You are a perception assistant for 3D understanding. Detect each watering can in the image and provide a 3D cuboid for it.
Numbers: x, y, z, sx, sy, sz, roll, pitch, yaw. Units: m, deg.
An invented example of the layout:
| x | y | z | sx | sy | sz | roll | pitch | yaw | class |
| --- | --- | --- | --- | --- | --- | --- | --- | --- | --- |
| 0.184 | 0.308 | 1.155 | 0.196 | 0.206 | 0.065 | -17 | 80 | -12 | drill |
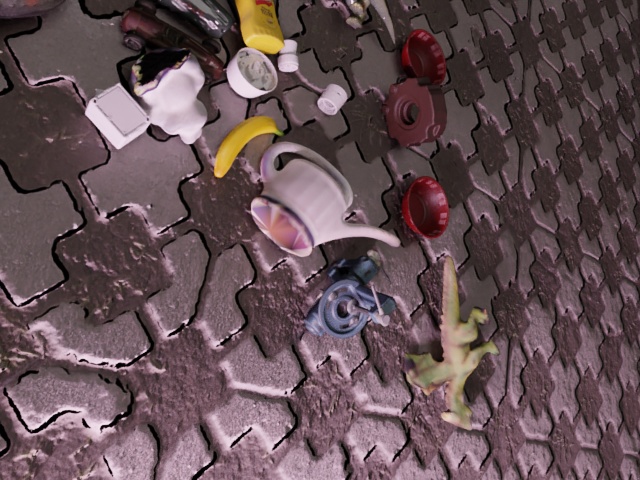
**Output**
| x | y | z | sx | sy | sz | roll | pitch | yaw | class |
| --- | --- | --- | --- | --- | --- | --- | --- | --- | --- |
| 0.003 | -0.053 | 1.058 | 0.229 | 0.347 | 0.102 | -50 | 5 | -34 | watering can |

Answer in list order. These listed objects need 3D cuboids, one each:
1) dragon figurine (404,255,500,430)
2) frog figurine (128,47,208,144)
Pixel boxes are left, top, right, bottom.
| x | y | z | sx | sy | sz | roll | pitch | yaw | class |
| --- | --- | --- | --- | --- | --- | --- | --- | --- | --- |
| 0.306 | 0.268 | 1.269 | 0.245 | 0.408 | 0.121 | -26 | 6 | -31 | dragon figurine |
| -0.259 | -0.258 | 0.923 | 0.123 | 0.139 | 0.156 | 24 | -21 | 25 | frog figurine |
